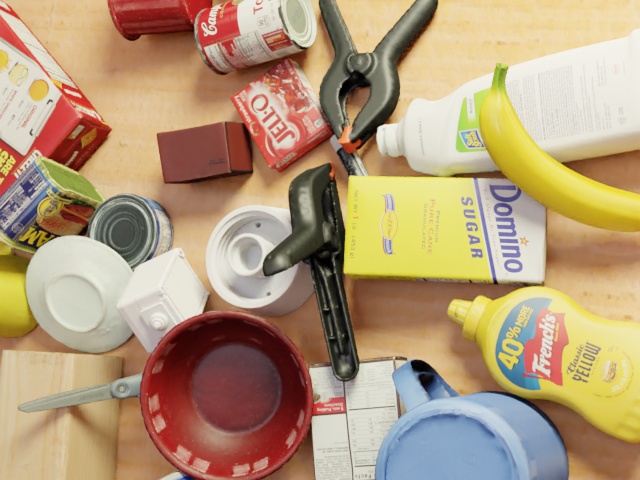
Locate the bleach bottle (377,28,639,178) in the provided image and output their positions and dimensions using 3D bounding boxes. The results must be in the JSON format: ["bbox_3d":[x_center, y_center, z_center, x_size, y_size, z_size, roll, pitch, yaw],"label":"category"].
[{"bbox_3d":[0.171,-0.114,0.948,0.251,0.068,0.102,-7,80,24],"label":"bleach bottle"}]

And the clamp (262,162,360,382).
[{"bbox_3d":[-0.006,0.001,0.957,0.036,0.164,0.210,-15,50,17],"label":"clamp"}]

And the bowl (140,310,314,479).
[{"bbox_3d":[-0.083,0.143,0.996,0.162,0.055,0.162,0,93,6],"label":"bowl"}]

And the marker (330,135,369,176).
[{"bbox_3d":[0.043,-0.049,1.014,0.020,0.020,0.121,-31,72,15],"label":"marker"}]

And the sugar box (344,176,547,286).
[{"bbox_3d":[0.113,-0.008,0.952,0.176,0.048,0.093,1,83,15],"label":"sugar box"}]

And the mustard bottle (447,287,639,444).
[{"bbox_3d":[0.198,0.093,0.909,0.192,0.058,0.096,22,90,24],"label":"mustard bottle"}]

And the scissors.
[{"bbox_3d":[-0.175,0.158,1.023,0.201,0.016,0.096,-25,89,-16],"label":"scissors"}]

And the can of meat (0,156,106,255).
[{"bbox_3d":[-0.282,-0.032,1.102,0.084,0.102,0.057,-45,65,8],"label":"can of meat"}]

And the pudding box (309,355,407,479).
[{"bbox_3d":[0.038,0.166,0.975,0.090,0.039,0.113,-8,81,21],"label":"pudding box"}]

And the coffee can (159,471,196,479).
[{"bbox_3d":[-0.125,0.298,0.988,0.103,0.102,0.140,-37,71,13],"label":"coffee can"}]

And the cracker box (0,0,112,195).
[{"bbox_3d":[-0.350,-0.139,1.162,0.164,0.072,0.214,-46,70,12],"label":"cracker box"}]

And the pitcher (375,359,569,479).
[{"bbox_3d":[0.113,0.172,0.831,0.149,0.242,0.145,9,83,17],"label":"pitcher"}]

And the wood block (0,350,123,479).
[{"bbox_3d":[-0.264,0.216,1.064,0.090,0.090,0.206,0,83,23],"label":"wood block"}]

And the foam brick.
[{"bbox_3d":[-0.114,-0.086,1.063,0.078,0.051,0.053,-6,91,22],"label":"foam brick"}]

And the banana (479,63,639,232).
[{"bbox_3d":[0.200,-0.059,0.892,0.198,0.037,0.070,40,124,-5],"label":"banana"}]

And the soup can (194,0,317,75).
[{"bbox_3d":[-0.063,-0.207,1.046,0.102,0.068,0.068,-11,78,30],"label":"soup can"}]

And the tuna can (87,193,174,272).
[{"bbox_3d":[-0.196,-0.005,1.098,0.086,0.033,0.086,-3,81,22],"label":"tuna can"}]

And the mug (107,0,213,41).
[{"bbox_3d":[-0.158,-0.262,1.098,0.082,0.093,0.117,0,46,18],"label":"mug"}]

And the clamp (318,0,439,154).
[{"bbox_3d":[0.052,-0.168,1.014,0.120,0.039,0.171,-5,75,26],"label":"clamp"}]

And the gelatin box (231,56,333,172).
[{"bbox_3d":[-0.036,-0.123,1.051,0.073,0.030,0.089,-34,71,15],"label":"gelatin box"}]
